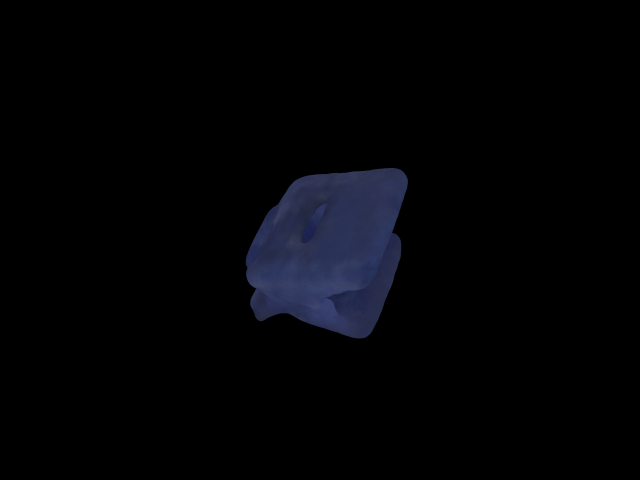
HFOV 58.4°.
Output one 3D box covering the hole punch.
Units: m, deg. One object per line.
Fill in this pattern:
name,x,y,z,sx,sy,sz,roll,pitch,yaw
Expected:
hole punch,0.004,0.001,0.400,0.101,0.091,0.109,15,55,12
